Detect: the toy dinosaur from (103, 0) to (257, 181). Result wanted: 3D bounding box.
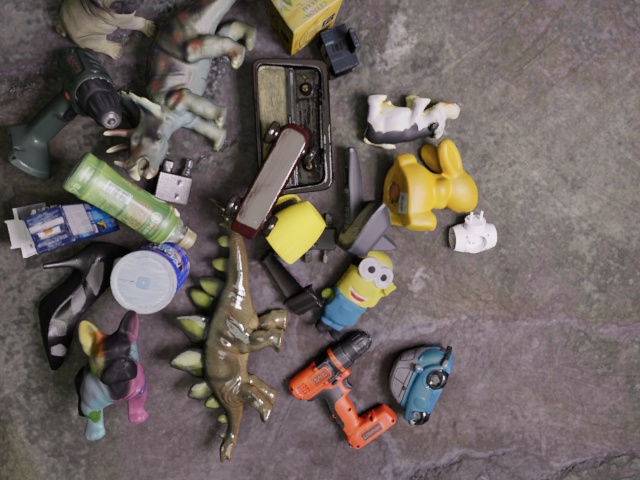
[{"bbox_3d":[-0.225,-0.286,0.892,0.192,0.131,0.404,17,90,-7],"label":"toy dinosaur"}]

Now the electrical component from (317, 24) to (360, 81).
[{"bbox_3d":[0.033,-0.317,0.902,0.048,0.119,0.074,-23,102,-2],"label":"electrical component"}]

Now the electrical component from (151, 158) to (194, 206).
[{"bbox_3d":[-0.270,-0.098,0.948,0.078,0.045,0.102,3,102,-34],"label":"electrical component"}]

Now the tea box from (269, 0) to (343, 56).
[{"bbox_3d":[-0.026,-0.365,0.864,0.098,0.170,0.068,-36,98,2],"label":"tea box"}]

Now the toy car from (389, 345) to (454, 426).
[{"bbox_3d":[0.183,0.261,1.016,0.103,0.109,0.161,27,108,15],"label":"toy car"}]

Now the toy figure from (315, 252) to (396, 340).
[{"bbox_3d":[0.060,0.094,0.984,0.082,0.089,0.180,27,107,-36],"label":"toy figure"}]

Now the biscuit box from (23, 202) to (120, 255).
[{"bbox_3d":[-0.392,-0.025,0.865,0.063,0.203,0.059,-20,96,-1],"label":"biscuit box"}]

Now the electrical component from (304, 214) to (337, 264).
[{"bbox_3d":[-0.002,-0.003,0.993,0.063,0.021,0.094,4,98,-5],"label":"electrical component"}]

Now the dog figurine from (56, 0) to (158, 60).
[{"bbox_3d":[-0.350,-0.363,0.827,0.172,0.190,0.121,-31,99,2],"label":"dog figurine"}]

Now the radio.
[{"bbox_3d":[-0.045,-0.193,0.935,0.131,0.073,0.229,-3,101,-2],"label":"radio"}]

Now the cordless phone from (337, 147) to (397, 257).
[{"bbox_3d":[0.072,-0.070,0.927,0.089,0.147,0.184,-6,97,-6],"label":"cordless phone"}]

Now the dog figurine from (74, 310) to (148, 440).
[{"bbox_3d":[-0.348,0.202,0.890,0.108,0.192,0.219,-8,120,-29],"label":"dog figurine"}]

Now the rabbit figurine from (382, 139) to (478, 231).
[{"bbox_3d":[0.205,-0.095,0.967,0.173,0.122,0.162,1,89,-19],"label":"rabbit figurine"}]

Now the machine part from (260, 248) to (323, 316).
[{"bbox_3d":[-0.058,0.075,0.974,0.138,0.084,0.039,55,48,-8],"label":"machine part"}]

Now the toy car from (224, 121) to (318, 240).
[{"bbox_3d":[-0.081,-0.097,0.885,0.089,0.053,0.202,28,92,-5],"label":"toy car"}]

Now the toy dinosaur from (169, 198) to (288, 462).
[{"bbox_3d":[-0.160,0.166,0.966,0.199,0.105,0.471,7,92,-2],"label":"toy dinosaur"}]

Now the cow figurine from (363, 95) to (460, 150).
[{"bbox_3d":[0.162,-0.207,0.954,0.167,0.068,0.098,4,104,-2],"label":"cow figurine"}]

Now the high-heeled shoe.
[{"bbox_3d":[-0.421,0.117,0.967,0.145,0.086,0.248,-6,120,-35],"label":"high-heeled shoe"}]

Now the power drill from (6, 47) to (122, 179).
[{"bbox_3d":[-0.407,-0.194,0.853,0.207,0.232,0.086,-44,143,20],"label":"power drill"}]
